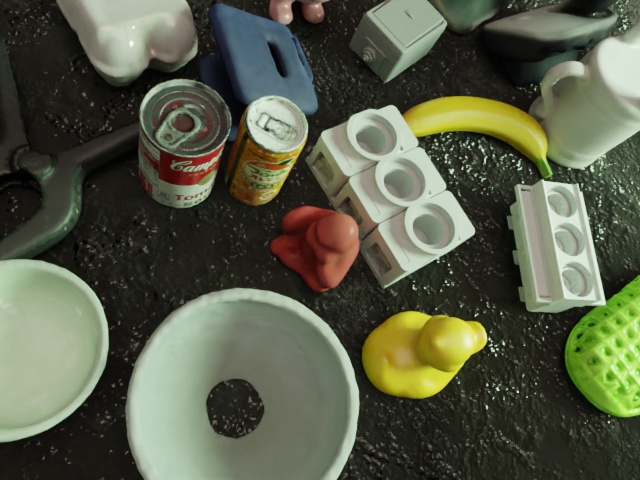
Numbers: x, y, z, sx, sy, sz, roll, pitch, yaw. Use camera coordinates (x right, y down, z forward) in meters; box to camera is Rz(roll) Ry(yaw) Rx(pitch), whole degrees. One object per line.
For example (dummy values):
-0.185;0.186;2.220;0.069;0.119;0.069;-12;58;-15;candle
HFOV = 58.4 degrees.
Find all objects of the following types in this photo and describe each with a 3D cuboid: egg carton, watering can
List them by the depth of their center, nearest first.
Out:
-0.183;-0.217;0.528;0.107;0.069;0.150;-28;80;-25;egg carton
0.325;-0.165;0.606;0.173;0.193;0.101;-15;75;-23;watering can

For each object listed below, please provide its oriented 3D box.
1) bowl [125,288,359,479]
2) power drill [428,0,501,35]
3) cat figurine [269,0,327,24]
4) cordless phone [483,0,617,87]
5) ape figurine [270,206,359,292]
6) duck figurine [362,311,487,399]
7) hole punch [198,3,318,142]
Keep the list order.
-0.059;0.126;0.433;0.168;0.074;0.167;6;68;-16;bowl
0.203;-0.329;0.621;0.230;0.208;0.075;-39;85;-27;power drill
-0.013;-0.285;0.583;0.067;0.117;0.128;-10;73;-21;cat figurine
0.286;-0.267;0.637;0.148;0.185;0.094;-27;79;-25;cordless phone
0.005;0.002;0.492;0.076;0.092;0.078;-3;71;-19;ape figurine
0.093;0.093;0.490;0.105;0.086;0.077;-9;73;-21;duck figurine
-0.054;-0.160;0.536;0.101;0.091;0.108;-14;75;-22;hole punch
